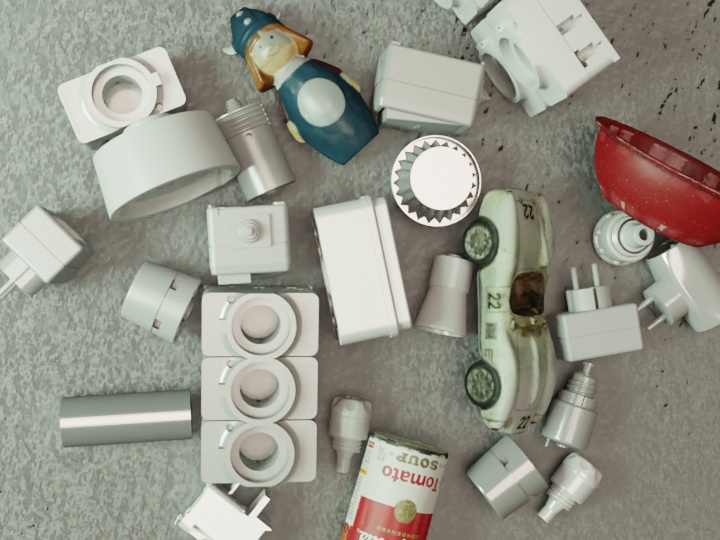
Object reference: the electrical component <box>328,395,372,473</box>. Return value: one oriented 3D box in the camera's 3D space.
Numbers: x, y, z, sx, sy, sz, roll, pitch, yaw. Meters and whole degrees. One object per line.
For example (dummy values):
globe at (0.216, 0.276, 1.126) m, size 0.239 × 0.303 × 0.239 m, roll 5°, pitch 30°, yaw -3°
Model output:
electrical component at (-0.010, 0.136, 0.886) m, size 0.035 × 0.035 × 0.061 m, roll 9°, pitch 90°, yaw -7°

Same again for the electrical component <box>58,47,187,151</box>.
electrical component at (-0.188, -0.136, 0.857) m, size 0.089 × 0.056 × 0.050 m, roll -23°, pitch 92°, yaw -8°

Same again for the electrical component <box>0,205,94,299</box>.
electrical component at (-0.253, -0.005, 0.831) m, size 0.047 × 0.083 × 0.075 m, roll 45°, pitch 84°, yaw -5°

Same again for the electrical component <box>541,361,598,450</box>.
electrical component at (0.182, 0.116, 0.909) m, size 0.040 × 0.040 × 0.078 m, roll 19°, pitch 86°, yaw -7°

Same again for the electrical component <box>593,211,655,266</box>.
electrical component at (0.228, -0.028, 0.907) m, size 0.048 × 0.062 × 0.048 m, roll 0°, pitch 89°, yaw -8°

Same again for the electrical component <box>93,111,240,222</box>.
electrical component at (-0.154, -0.086, 0.837) m, size 0.108 × 0.108 × 0.060 m, roll -23°, pitch 86°, yaw -8°

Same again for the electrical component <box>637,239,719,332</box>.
electrical component at (0.271, 0.020, 0.921) m, size 0.079 × 0.043 × 0.077 m, roll -36°, pitch 93°, yaw -7°

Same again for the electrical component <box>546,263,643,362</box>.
electrical component at (0.195, 0.033, 0.909) m, size 0.066 × 0.047 × 0.076 m, roll -9°, pitch 90°, yaw -8°

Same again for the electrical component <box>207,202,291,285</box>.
electrical component at (-0.088, -0.021, 0.847) m, size 0.062 × 0.096 × 0.061 m, roll -3°, pitch 93°, yaw -8°

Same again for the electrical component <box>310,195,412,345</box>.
electrical component at (0.000, 0.000, 0.868) m, size 0.057 × 0.078 × 0.113 m, roll -12°, pitch 90°, yaw -5°

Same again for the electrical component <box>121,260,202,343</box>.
electrical component at (-0.159, 0.024, 0.858) m, size 0.047 × 0.055 × 0.055 m, roll 24°, pitch 86°, yaw -3°

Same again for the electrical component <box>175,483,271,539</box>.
electrical component at (-0.110, 0.204, 0.868) m, size 0.064 × 0.042 × 0.081 m, roll 39°, pitch 84°, yaw -2°

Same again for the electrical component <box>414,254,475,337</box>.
electrical component at (0.073, 0.020, 0.897) m, size 0.044 × 0.044 × 0.065 m, roll 13°, pitch 83°, yaw -7°

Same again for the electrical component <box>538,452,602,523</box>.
electrical component at (0.174, 0.187, 0.910) m, size 0.035 × 0.035 × 0.061 m, roll 41°, pitch 87°, yaw -5°

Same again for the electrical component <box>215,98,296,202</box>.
electrical component at (-0.088, -0.101, 0.876) m, size 0.043 × 0.043 × 0.081 m, roll -24°, pitch 92°, yaw -8°

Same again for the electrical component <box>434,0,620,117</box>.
electrical component at (0.116, -0.220, 0.874) m, size 0.060 × 0.105 × 0.186 m, roll -37°, pitch 94°, yaw -7°

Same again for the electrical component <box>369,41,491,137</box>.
electrical component at (0.060, -0.142, 0.887) m, size 0.096 × 0.062 × 0.061 m, roll 12°, pitch 87°, yaw -7°

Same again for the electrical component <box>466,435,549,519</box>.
electrical component at (0.121, 0.173, 0.893) m, size 0.047 × 0.055 × 0.055 m, roll -38°, pitch 94°, yaw -3°

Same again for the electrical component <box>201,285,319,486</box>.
electrical component at (-0.080, 0.090, 0.854) m, size 0.089 × 0.062 × 0.150 m, roll 0°, pitch 96°, yaw -8°
